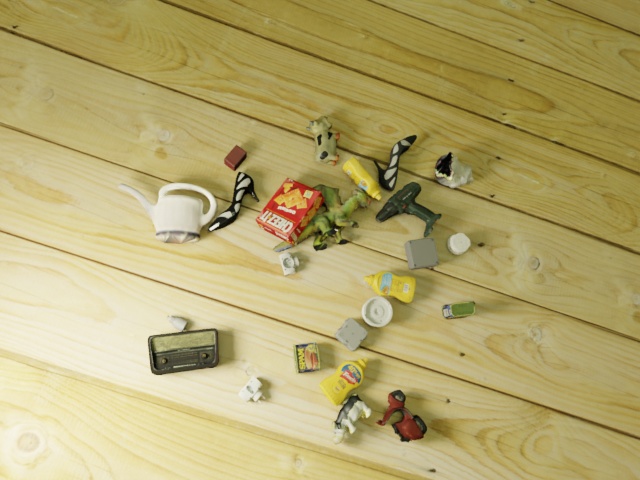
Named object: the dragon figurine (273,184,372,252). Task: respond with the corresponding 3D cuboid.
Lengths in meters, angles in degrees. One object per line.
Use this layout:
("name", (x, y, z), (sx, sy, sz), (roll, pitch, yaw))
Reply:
("dragon figurine", (0.006, -0.098, 1.946), (0.411, 0.119, 0.248), (-11, 59, -6))

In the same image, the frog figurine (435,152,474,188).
("frog figurine", (0.544, -0.277, 2.085), (0.159, 0.121, 0.140), (10, 60, -44))

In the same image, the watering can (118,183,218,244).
("watering can", (-0.543, -0.098, 1.832), (0.348, 0.103, 0.227), (3, 75, -10))
